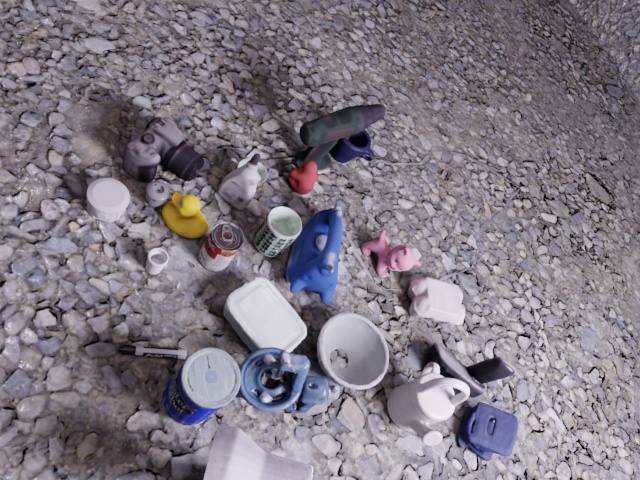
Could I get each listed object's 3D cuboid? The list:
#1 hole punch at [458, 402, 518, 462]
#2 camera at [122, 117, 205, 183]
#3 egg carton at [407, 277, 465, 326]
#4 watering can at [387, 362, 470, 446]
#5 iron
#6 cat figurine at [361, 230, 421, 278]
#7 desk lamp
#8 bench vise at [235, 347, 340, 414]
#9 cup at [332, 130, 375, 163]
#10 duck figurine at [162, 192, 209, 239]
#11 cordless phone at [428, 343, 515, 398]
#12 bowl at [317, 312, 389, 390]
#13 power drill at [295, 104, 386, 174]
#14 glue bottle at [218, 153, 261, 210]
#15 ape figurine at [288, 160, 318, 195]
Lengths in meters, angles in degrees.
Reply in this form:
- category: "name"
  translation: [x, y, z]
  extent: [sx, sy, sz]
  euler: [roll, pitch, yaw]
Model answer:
- category: "hole punch"
  translation: [0.375, 0.427, 1.280]
  extent: [0.101, 0.091, 0.109]
  euler: [35, 51, -7]
- category: "camera"
  translation: [-0.327, -0.185, 1.233]
  extent: [0.137, 0.100, 0.143]
  euler: [37, 51, -6]
- category: "egg carton"
  translation: [0.286, 0.152, 1.406]
  extent: [0.151, 0.069, 0.107]
  euler: [14, 56, -22]
- category: "watering can"
  translation: [0.232, 0.335, 1.185]
  extent: [0.101, 0.193, 0.173]
  euler: [6, 60, -27]
- category: "iron"
  translation: [0.012, 0.005, 1.289]
  extent: [0.119, 0.141, 0.258]
  euler: [22, 54, -17]
- category: "cat figurine"
  translation: [0.178, 0.032, 1.384]
  extent: [0.067, 0.117, 0.128]
  euler: [-31, 80, -39]
- category: "desk lamp"
  translation: [-0.113, 0.393, 0.940]
  extent: [0.204, 0.213, 0.118]
  euler: [22, 54, -17]
- category: "bench vise"
  translation: [-0.051, 0.247, 1.058]
  extent: [0.208, 0.219, 0.121]
  euler: [-1, 63, -30]
- category: "cup"
  translation: [0.084, -0.237, 1.504]
  extent: [0.118, 0.094, 0.092]
  euler: [45, 50, 1]
- category: "duck figurine"
  translation: [-0.274, -0.058, 1.198]
  extent: [0.104, 0.086, 0.078]
  euler: [39, 51, -4]
- category: "cordless phone"
  translation: [0.336, 0.277, 1.285]
  extent: [0.148, 0.184, 0.094]
  euler: [37, 51, -5]
- category: "bowl"
  translation: [0.058, 0.243, 1.217]
  extent: [0.168, 0.074, 0.167]
  euler: [14, 56, -22]
- category: "power drill"
  translation: [0.032, -0.251, 1.409]
  extent: [0.230, 0.208, 0.075]
  euler: [-21, 74, -37]
- category: "glue bottle"
  translation: [-0.164, -0.135, 1.250]
  extent: [0.078, 0.173, 0.037]
  euler: [38, 51, -4]
- category: "ape figurine"
  translation: [-0.034, -0.160, 1.393]
  extent: [0.078, 0.092, 0.076]
  euler: [10, 58, -25]
